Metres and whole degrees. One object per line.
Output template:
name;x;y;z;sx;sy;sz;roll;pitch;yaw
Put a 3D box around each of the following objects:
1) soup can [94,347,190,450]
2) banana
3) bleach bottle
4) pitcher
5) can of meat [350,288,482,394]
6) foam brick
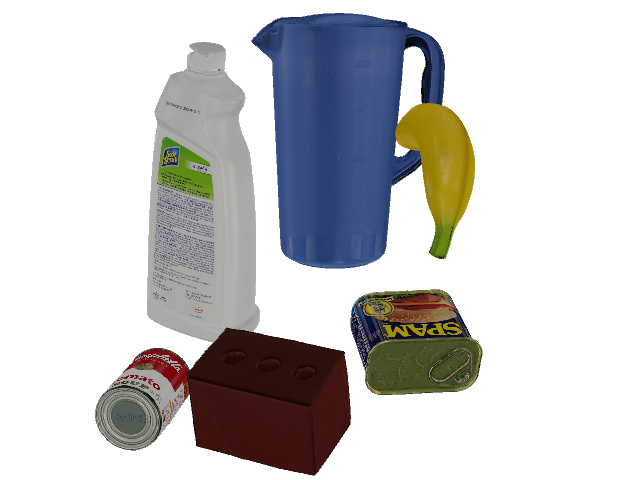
soup can;-0.174;0.156;1.055;0.068;0.068;0.102;0;15;11
banana;0.082;-0.064;0.786;0.037;0.070;0.198;26;25;-15
bleach bottle;-0.095;-0.041;0.909;0.103;0.251;0.068;16;26;20
pitcher;0.026;-0.101;1.056;0.149;0.243;0.144;12;19;33
can of meat;0.081;0.088;0.946;0.102;0.057;0.084;-1;30;-10
foam brick;-0.028;0.090;0.604;0.078;0.051;0.053;9;30;21
